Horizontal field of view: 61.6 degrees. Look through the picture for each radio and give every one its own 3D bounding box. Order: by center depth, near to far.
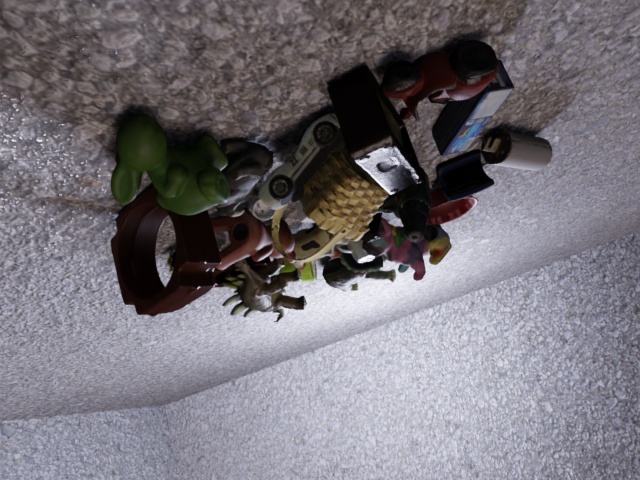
[{"bbox_3d":[0.099,-0.167,0.880,0.073,0.131,0.229,-23,160,19],"label":"radio"}]

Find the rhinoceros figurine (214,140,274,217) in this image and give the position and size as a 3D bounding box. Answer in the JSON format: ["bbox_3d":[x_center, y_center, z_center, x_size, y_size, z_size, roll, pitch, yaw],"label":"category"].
[{"bbox_3d":[-0.147,-0.105,0.942,0.112,0.073,0.190,-16,162,-39],"label":"rhinoceros figurine"}]

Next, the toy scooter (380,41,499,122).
[{"bbox_3d":[0.182,-0.239,0.844,0.184,0.075,0.135,-13,160,-4],"label":"toy scooter"}]

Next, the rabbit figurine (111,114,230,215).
[{"bbox_3d":[-0.239,-0.120,0.800,0.159,0.121,0.170,-18,144,22],"label":"rabbit figurine"}]

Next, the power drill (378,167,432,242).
[{"bbox_3d":[0.133,-0.065,1.123,0.207,0.232,0.085,-17,125,33],"label":"power drill"}]

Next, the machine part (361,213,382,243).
[{"bbox_3d":[0.114,-0.050,1.234,0.084,0.139,0.039,-23,124,27],"label":"machine part"}]

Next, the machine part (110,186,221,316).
[{"bbox_3d":[-0.278,0.020,0.962,0.201,0.201,0.087,-32,159,33],"label":"machine part"}]

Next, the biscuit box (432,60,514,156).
[{"bbox_3d":[0.265,-0.229,0.960,0.059,0.063,0.202,-13,161,-15],"label":"biscuit box"}]

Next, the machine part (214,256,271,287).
[{"bbox_3d":[-0.213,0.068,1.369,0.179,0.056,0.179,-14,160,-5],"label":"machine part"}]

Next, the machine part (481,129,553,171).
[{"bbox_3d":[0.431,-0.194,1.173,0.243,0.079,0.079,-2,155,-40],"label":"machine part"}]

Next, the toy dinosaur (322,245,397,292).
[{"bbox_3d":[0.082,0.085,1.593,0.192,0.131,0.405,12,152,-32],"label":"toy dinosaur"}]

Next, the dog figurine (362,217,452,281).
[{"bbox_3d":[0.204,-0.010,1.330,0.191,0.109,0.219,-45,120,-3],"label":"dog figurine"}]

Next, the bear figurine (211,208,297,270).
[{"bbox_3d":[-0.141,0.001,1.165,0.132,0.120,0.195,-20,166,17],"label":"bear figurine"}]

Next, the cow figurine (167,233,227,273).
[{"bbox_3d":[-0.289,0.036,1.195,0.167,0.068,0.098,-29,152,21],"label":"cow figurine"}]

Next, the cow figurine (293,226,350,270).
[{"bbox_3d":[-0.003,-0.004,1.295,0.195,0.085,0.127,-19,149,21],"label":"cow figurine"}]

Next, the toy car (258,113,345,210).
[{"bbox_3d":[-0.025,-0.133,0.908,0.201,0.056,0.073,-49,166,12],"label":"toy car"}]

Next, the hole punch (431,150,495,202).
[{"bbox_3d":[0.336,-0.135,1.242,0.142,0.092,0.115,-25,163,9],"label":"hole punch"}]

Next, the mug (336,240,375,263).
[{"bbox_3d":[0.095,0.004,1.379,0.109,0.107,0.080,-12,158,-21],"label":"mug"}]

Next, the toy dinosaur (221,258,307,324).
[{"bbox_3d":[-0.139,0.138,1.385,0.199,0.105,0.470,-11,151,12],"label":"toy dinosaur"}]
